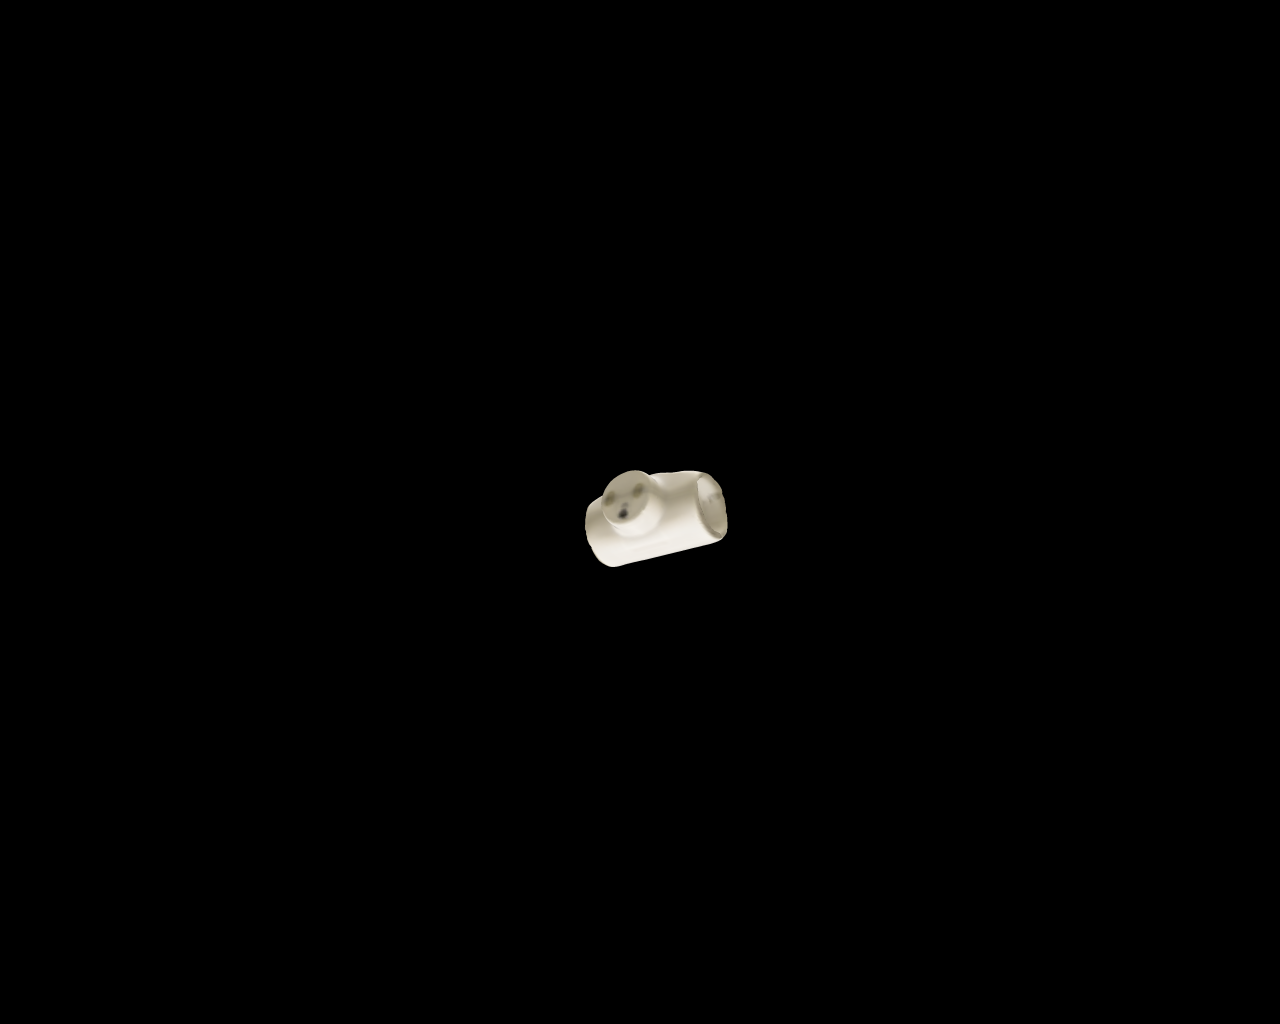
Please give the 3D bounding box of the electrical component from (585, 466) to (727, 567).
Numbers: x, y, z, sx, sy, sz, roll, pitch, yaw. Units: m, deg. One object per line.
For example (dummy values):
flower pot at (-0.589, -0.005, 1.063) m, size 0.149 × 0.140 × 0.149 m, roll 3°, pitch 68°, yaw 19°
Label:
electrical component at (0.001, -0.003, 0.650) m, size 0.077 × 0.043 × 0.079 m, roll -15°, pitch -32°, yaw 27°
